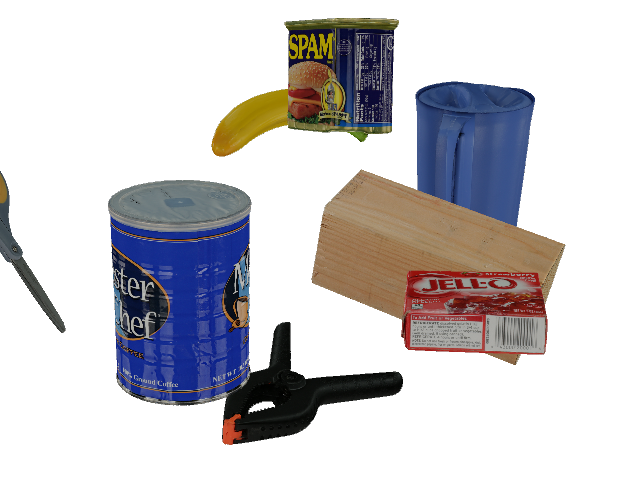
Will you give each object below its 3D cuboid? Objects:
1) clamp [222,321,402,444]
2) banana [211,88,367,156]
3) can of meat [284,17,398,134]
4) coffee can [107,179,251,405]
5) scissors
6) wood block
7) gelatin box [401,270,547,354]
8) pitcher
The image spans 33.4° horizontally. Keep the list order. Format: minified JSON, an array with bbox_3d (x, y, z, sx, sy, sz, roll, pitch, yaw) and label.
[{"bbox_3d":[-0.022,0.156,1.104,0.165,0.036,0.209,17,28,24],"label":"clamp"},{"bbox_3d":[-0.038,-0.126,1.102,0.197,0.037,0.070,-11,51,-37],"label":"banana"},{"bbox_3d":[0.014,-0.126,0.818,0.057,0.084,0.102,-5,11,-30],"label":"can of meat"},{"bbox_3d":[-0.103,0.036,0.792,0.103,0.140,0.103,1,20,-1],"label":"coffee can"},{"bbox_3d":[-0.309,-0.006,1.073,0.016,0.201,0.096,-25,28,24],"label":"scissors"},{"bbox_3d":[0.107,0.022,0.992,0.206,0.091,0.090,22,36,17],"label":"wood block"},{"bbox_3d":[0.098,0.044,0.687,0.089,0.030,0.073,1,19,7],"label":"gelatin box"},{"bbox_3d":[0.168,-0.054,1.235,0.149,0.243,0.145,-9,24,-21],"label":"pitcher"}]
